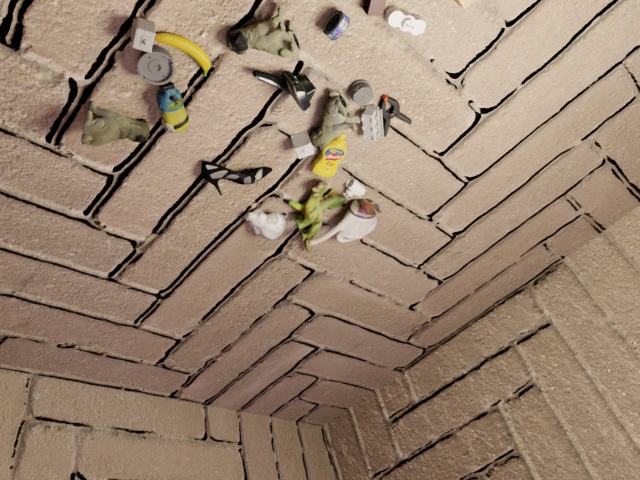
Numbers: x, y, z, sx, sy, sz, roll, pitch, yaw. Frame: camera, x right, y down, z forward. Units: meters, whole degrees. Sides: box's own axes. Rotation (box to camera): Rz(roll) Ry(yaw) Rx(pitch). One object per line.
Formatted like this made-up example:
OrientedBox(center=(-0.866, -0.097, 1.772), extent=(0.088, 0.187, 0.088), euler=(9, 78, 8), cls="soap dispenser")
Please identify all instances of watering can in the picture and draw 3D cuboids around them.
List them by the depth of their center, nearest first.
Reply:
OrientedBox(center=(0.125, -0.066, 2.185), extent=(0.349, 0.106, 0.219), euler=(-10, 141, -37), cls="watering can")

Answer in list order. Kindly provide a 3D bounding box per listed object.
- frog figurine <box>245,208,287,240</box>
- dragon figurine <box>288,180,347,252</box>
OrientedBox(center=(-0.219, -0.068, 2.077), extent=(0.136, 0.125, 0.158), euler=(-23, 153, 34), cls="frog figurine")
OrientedBox(center=(0.007, -0.108, 2.139), extent=(0.243, 0.124, 0.401), euler=(-26, 147, -5), cls="dragon figurine")
